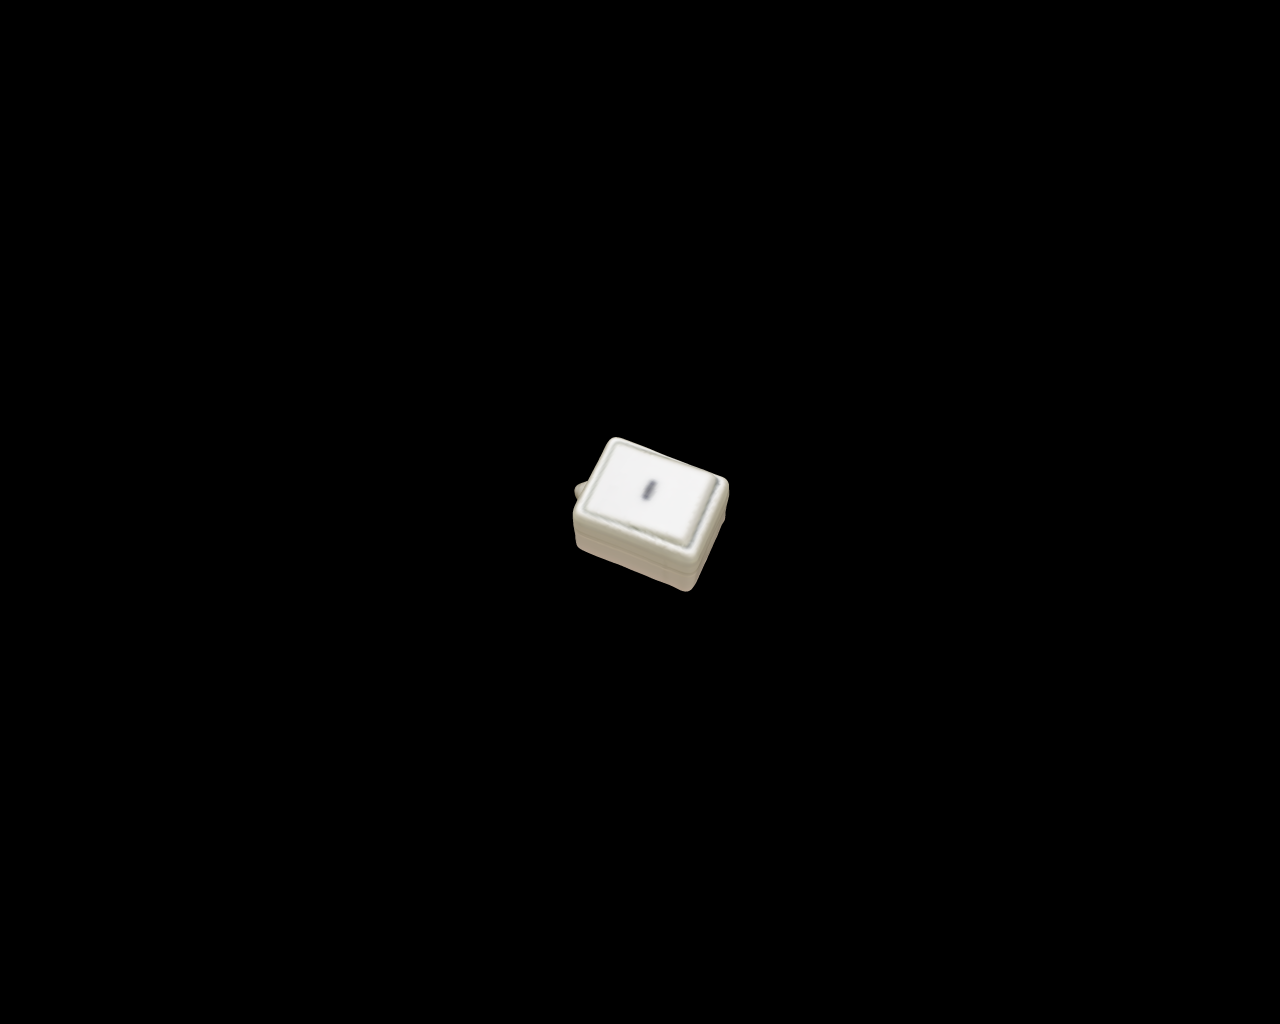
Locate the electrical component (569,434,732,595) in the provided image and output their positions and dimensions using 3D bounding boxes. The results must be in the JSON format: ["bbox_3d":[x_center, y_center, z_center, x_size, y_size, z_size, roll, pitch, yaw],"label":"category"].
[{"bbox_3d":[0.001,-0.003,0.650,0.096,0.062,0.061,22,-24,10],"label":"electrical component"}]
